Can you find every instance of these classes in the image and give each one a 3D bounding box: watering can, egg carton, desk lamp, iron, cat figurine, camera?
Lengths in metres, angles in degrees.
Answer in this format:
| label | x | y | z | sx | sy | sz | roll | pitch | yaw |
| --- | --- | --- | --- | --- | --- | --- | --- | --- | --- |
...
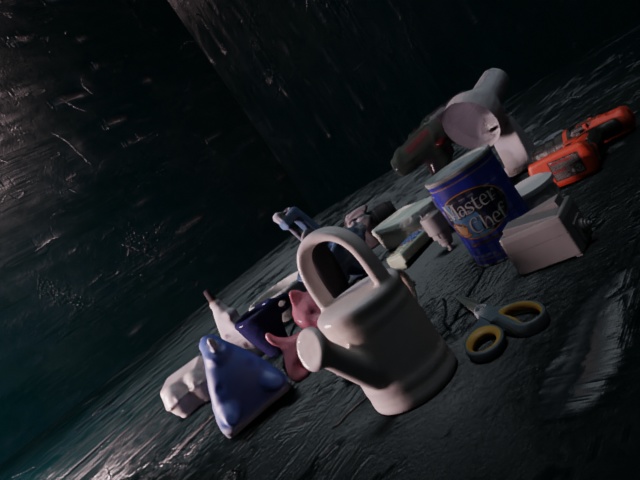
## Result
| label | x | y | z | sx | sy | sz | roll | pitch | yaw |
| --- | --- | --- | --- | --- | --- | --- | --- | --- | --- |
| watering can | 0.044 | 0.074 | 0.580 | 0.100 | 0.194 | 0.173 | -32 | 7 | 21 |
| egg carton | -0.257 | 0.290 | 1.140 | 0.107 | 0.069 | 0.150 | -35 | 6 | -7 |
| desk lamp | 0.371 | -0.238 | 1.179 | 0.204 | 0.213 | 0.117 | -39 | 7 | -33 |
| iron | -0.143 | 0.199 | 0.881 | 0.119 | 0.141 | 0.258 | -37 | 6 | -18 |
| cat figurine | -0.022 | 0.131 | 0.874 | 0.128 | 0.118 | 0.067 | -35 | 6 | -5 |
| camera | 0.139 | -0.050 | 1.511 | 0.137 | 0.101 | 0.143 | -34 | 6 | 6 |

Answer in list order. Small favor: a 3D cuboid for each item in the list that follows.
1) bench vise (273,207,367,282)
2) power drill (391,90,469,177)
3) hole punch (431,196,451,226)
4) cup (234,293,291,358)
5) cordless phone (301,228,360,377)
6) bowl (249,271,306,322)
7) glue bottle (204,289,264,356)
| label | x | y | z | sx | sy | sz | roll | pitch | yaw |
| --- | --- | --- | --- | --- | --- | --- | --- | --- | --- |
| bench vise | 0.003 | 0.009 | 1.213 | 0.121 | 0.220 | 0.208 | -30 | 8 | 39 |
| power drill | 0.283 | -0.185 | 1.267 | 0.229 | 0.208 | 0.076 | -33 | 7 | 19 |
| hole punch | 0.271 | -0.085 | 1.108 | 0.108 | 0.091 | 0.101 | -34 | 6 | 10 |
| cup | -0.089 | 0.165 | 1.088 | 0.118 | 0.095 | 0.091 | -35 | 6 | -4 |
| cordless phone | 0.020 | 0.075 | 0.756 | 0.094 | 0.185 | 0.147 | -34 | 6 | 8 |
| bowl | -0.077 | 0.140 | 1.319 | 0.167 | 0.075 | 0.167 | -34 | 6 | 4 |
| glue bottle | -0.182 | 0.172 | 1.168 | 0.078 | 0.173 | 0.037 | -30 | 8 | 37 |
